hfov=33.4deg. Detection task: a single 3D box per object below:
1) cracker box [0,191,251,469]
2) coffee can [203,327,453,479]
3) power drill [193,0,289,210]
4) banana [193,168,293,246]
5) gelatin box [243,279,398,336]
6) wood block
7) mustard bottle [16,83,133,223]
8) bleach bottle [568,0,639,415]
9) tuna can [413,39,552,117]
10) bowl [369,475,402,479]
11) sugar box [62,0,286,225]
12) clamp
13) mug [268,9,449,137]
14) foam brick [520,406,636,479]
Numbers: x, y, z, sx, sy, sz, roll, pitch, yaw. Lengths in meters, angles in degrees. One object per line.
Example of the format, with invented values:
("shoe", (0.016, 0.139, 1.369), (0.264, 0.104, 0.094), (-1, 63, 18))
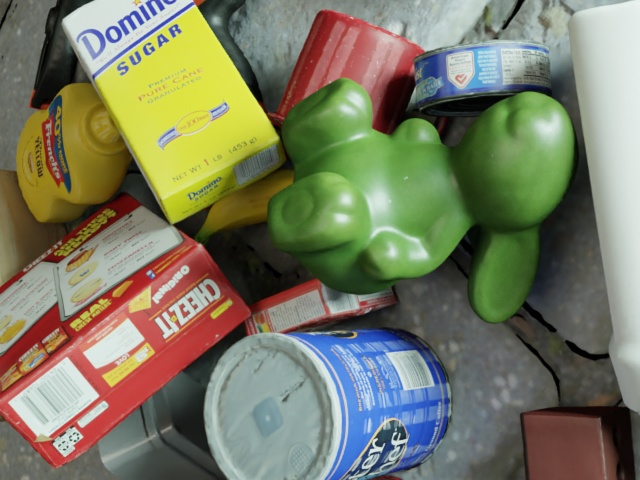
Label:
("cracker box", (-0.161, 0.055, 0.769), (0.164, 0.072, 0.214), (-39, 23, -12))
("coffee can", (0.008, 0.110, 0.698), (0.103, 0.140, 0.103), (-2, 87, 36))
("power drill", (-0.107, -0.122, 0.843), (0.185, 0.057, 0.188), (-30, 72, 34))
("banana", (-0.007, -0.018, 0.776), (0.198, 0.037, 0.069), (3, 85, 32))
("gelatin box", (0.000, 0.046, 0.738), (0.073, 0.089, 0.030), (-23, 80, 33))
("wood block", (-0.275, 0.050, 0.939), (0.091, 0.090, 0.206), (-21, 76, 32))
("mustard bottle", (-0.193, -0.074, 0.860), (0.192, 0.058, 0.096), (-16, 79, 59))
("bleach bottle", (0.192, -0.005, 0.608), (0.068, 0.102, 0.251), (-4, 94, 31))
("tuna can", (0.102, -0.100, 0.672), (0.086, 0.085, 0.034), (-5, 87, 36))
("bowl", (0.031, 0.245, 0.729), (0.162, 0.055, 0.162), (-2, 87, 36))
("sugar box", (-0.106, -0.106, 0.753), (0.093, 0.048, 0.176), (-29, 67, -9))
("clamp", (-0.213, -0.187, 0.912), (0.120, 0.039, 0.171), (-126, 50, -70))
("mug", (0.033, -0.101, 0.729), (0.117, 0.093, 0.081), (23, 97, 3))
("foam brick", (0.157, 0.140, 0.643), (0.051, 0.052, 0.078), (-7, 85, 36))
